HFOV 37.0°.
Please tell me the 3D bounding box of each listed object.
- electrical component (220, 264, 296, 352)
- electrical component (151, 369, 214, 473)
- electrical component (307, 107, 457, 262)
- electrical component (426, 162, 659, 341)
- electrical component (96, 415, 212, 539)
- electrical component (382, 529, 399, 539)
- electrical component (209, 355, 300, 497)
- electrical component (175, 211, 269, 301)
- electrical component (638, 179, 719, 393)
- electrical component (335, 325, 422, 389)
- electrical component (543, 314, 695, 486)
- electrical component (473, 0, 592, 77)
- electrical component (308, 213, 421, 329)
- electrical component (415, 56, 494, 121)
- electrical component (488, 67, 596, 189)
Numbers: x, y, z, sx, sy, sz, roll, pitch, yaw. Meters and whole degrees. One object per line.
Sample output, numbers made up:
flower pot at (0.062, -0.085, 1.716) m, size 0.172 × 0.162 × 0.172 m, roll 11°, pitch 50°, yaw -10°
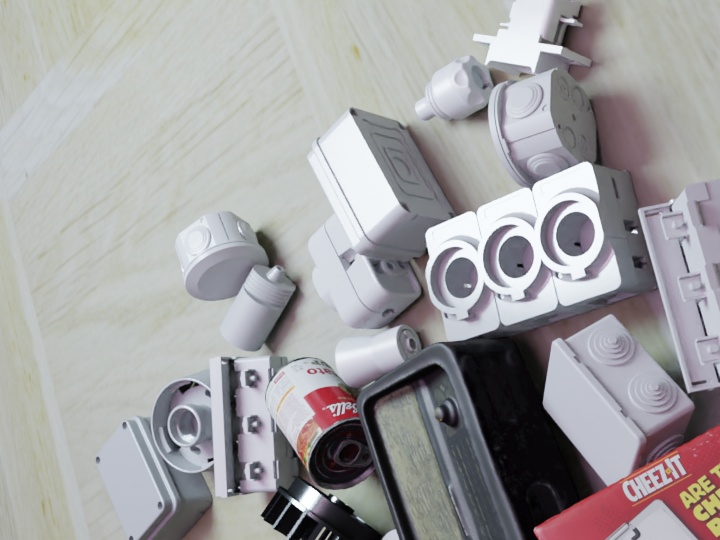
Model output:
electrical component at (-0.092, 0.030, 0.986) m, size 0.043 × 0.043 × 0.081 m, roll 48°, pitch 118°, yaw 34°
electrical component at (-0.151, 0.145, 1.035) m, size 0.099 × 0.064 × 0.099 m, roll 1°, pitch 91°, yaw 29°
electrical component at (0.016, -0.067, 0.870) m, size 0.057 × 0.078 × 0.113 m, roll -43°, pitch 60°, yaw 29°
electrical component at (0.125, -0.008, 0.776) m, size 0.150 × 0.062 × 0.089 m, roll -23°, pitch 72°, yaw 40°
electrical component at (-0.207, 0.209, 1.071) m, size 0.078 × 0.057 × 0.113 m, roll -50°, pitch 56°, yaw 28°
electrical component at (0.023, 0.268, 0.841) m, size 0.052 × 0.074 × 0.138 m, roll 22°, pitch 102°, yaw 42°
electrical component at (-0.095, 0.138, 0.966) m, size 0.063 × 0.079 × 0.121 m, roll -7°, pitch 82°, yaw 20°
electrical component at (-0.130, -0.012, 1.001) m, size 0.080 × 0.080 × 0.051 m, roll -47°, pitch 53°, yaw 30°
electrical component at (0.230, 0.007, 0.668) m, size 0.079 × 0.063 × 0.121 m, roll -12°, pitch 76°, yaw 0°
electrical component at (0.018, 0.069, 0.885) m, size 0.065 × 0.044 × 0.044 m, roll -21°, pitch 73°, yaw 35°
electrical component at (0.169, 0.089, 0.710) m, size 0.099 × 0.048 × 0.099 m, roll 53°, pitch 162°, yaw 32°
electrical component at (0.131, -0.175, 0.797) m, size 0.081 × 0.042 × 0.063 m, roll 20°, pitch 97°, yaw 41°
electrical component at (0.000, 0.000, 0.896) m, size 0.059 × 0.054 × 0.095 m, roll -44°, pitch 59°, yaw 32°
electrical component at (0.071, -0.138, 0.848) m, size 0.062 × 0.043 × 0.043 m, roll -25°, pitch 70°, yaw 40°
electrical component at (0.130, -0.101, 0.767) m, size 0.051 × 0.080 × 0.080 m, roll -16°, pitch 76°, yaw 36°
